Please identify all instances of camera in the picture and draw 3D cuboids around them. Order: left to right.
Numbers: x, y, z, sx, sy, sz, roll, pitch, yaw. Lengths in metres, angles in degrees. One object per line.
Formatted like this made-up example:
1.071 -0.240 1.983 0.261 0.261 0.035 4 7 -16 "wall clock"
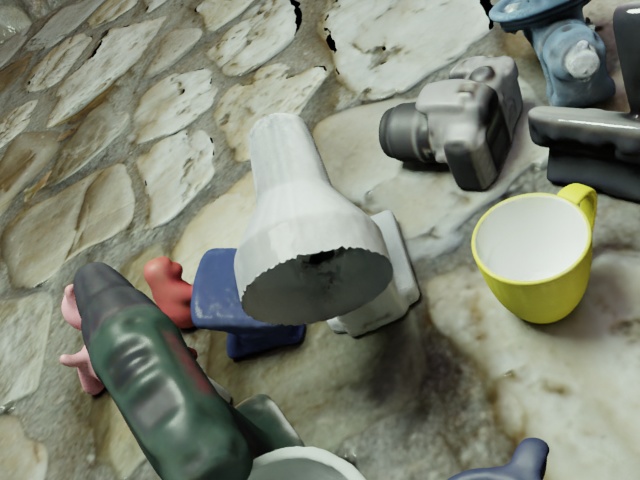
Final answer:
0.140 -0.140 0.643 0.136 0.101 0.143 7 56 37 "camera"

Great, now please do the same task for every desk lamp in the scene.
0.005 0.002 0.516 0.117 0.214 0.203 -23 43 13 "desk lamp"

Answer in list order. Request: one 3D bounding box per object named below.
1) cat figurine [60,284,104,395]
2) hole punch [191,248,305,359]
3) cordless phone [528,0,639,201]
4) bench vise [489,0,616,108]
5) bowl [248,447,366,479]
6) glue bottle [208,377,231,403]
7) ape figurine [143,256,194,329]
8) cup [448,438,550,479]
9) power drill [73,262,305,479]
-0.267 0.101 0.673 0.067 0.118 0.128 -16 46 21 "cat figurine"
-0.073 0.056 0.608 0.101 0.091 0.108 -18 45 18 "hole punch"
0.252 -0.130 0.498 0.147 0.186 0.094 16 63 41 "cordless phone"
0.250 -0.258 0.590 0.121 0.220 0.207 -31 42 5 "bench vise"
-0.014 0.243 0.412 0.167 0.075 0.167 -18 45 19 "bowl"
-0.160 0.122 0.542 0.077 0.174 0.037 -1 52 32 "glue bottle"
-0.168 0.054 0.671 0.077 0.092 0.076 10 59 39 "ape figurine"
0.121 0.190 0.359 0.091 0.095 0.118 13 60 40 "cup"
-0.104 0.132 0.471 0.076 0.209 0.228 -43 42 -8 "power drill"
